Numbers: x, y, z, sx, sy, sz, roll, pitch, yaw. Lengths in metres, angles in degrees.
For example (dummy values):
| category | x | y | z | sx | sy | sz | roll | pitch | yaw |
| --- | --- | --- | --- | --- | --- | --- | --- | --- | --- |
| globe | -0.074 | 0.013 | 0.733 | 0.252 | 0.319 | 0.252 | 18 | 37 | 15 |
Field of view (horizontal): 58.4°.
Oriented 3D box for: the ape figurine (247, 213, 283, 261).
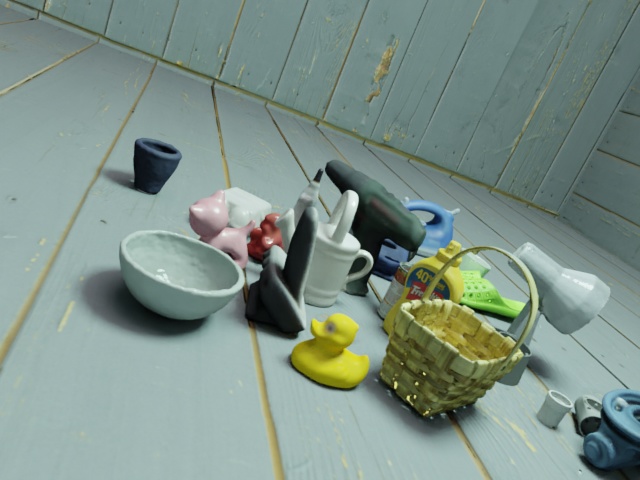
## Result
| category | x | y | z | sx | sy | sz | roll | pitch | yaw |
| --- | --- | --- | --- | --- | --- | --- | --- | --- | --- |
| ape figurine | -0.094 | -0.008 | 1.035 | 0.076 | 0.092 | 0.078 | 21 | 18 | -8 |

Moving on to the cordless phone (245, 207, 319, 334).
| category | x | y | z | sx | sy | sz | roll | pitch | yaw |
| --- | --- | --- | --- | --- | --- | --- | --- | --- | --- |
| cordless phone | -0.036 | 0.029 | 0.846 | 0.094 | 0.185 | 0.147 | 19 | 18 | -14 |

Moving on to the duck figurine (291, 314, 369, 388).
| category | x | y | z | sx | sy | sz | roll | pitch | yaw |
| --- | --- | --- | --- | --- | --- | --- | --- | --- | --- |
| duck figurine | 0.023 | 0.141 | 0.761 | 0.104 | 0.086 | 0.077 | 22 | 17 | -6 |

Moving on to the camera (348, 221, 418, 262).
| category | x | y | z | sx | sy | sz | roll | pitch | yaw |
| --- | --- | --- | --- | --- | --- | --- | --- | --- | --- |
| camera | 0.159 | -0.010 | 1.352 | 0.136 | 0.101 | 0.144 | 36 | 21 | 33 |

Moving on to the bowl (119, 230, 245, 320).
| category | x | y | z | sx | sy | sz | roll | pitch | yaw |
| --- | --- | --- | --- | --- | --- | --- | --- | --- | --- |
| bowl | -0.188 | 0.056 | 0.756 | 0.167 | 0.075 | 0.167 | 22 | 18 | -7 |

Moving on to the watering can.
| category | x | y | z | sx | sy | sz | roll | pitch | yaw |
| --- | --- | --- | --- | --- | --- | --- | --- | --- | --- |
| watering can | 0.009 | 0.004 | 0.962 | 0.173 | 0.194 | 0.100 | 14 | 20 | -29 |

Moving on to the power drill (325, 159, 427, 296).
| category | x | y | z | sx | sy | sz | roll | pitch | yaw |
| --- | --- | --- | --- | --- | --- | --- | --- | --- | --- |
| power drill | 0.073 | -0.014 | 1.073 | 0.229 | 0.208 | 0.076 | 29 | 18 | 17 |

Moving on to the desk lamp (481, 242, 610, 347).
| category | x | y | z | sx | sy | sz | roll | pitch | yaw |
| --- | --- | --- | --- | --- | --- | --- | --- | --- | --- |
| desk lamp | 0.399 | 0.125 | 1.078 | 0.203 | 0.213 | 0.118 | 26 | 18 | 7 |

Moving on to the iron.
| category | x | y | z | sx | sy | sz | roll | pitch | yaw |
| --- | --- | --- | --- | --- | --- | --- | --- | --- | --- |
| iron | 0.250 | -0.048 | 1.510 | 0.259 | 0.141 | 0.118 | 15 | 19 | -26 |

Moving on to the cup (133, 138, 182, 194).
| category | x | y | z | sx | sy | sz | roll | pitch | yaw |
| --- | --- | --- | --- | --- | --- | --- | --- | --- | --- |
| cup | -0.326 | -0.145 | 1.133 | 0.091 | 0.095 | 0.118 | 23 | 17 | -1 |

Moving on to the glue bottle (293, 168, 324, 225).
| category | x | y | z | sx | sy | sz | roll | pitch | yaw |
| --- | --- | --- | --- | --- | --- | --- | --- | --- | --- |
| glue bottle | -0.030 | -0.064 | 1.145 | 0.037 | 0.173 | 0.078 | 26 | 18 | 9 |

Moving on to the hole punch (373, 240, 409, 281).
| category | x | y | z | sx | sy | sz | roll | pitch | yaw |
| --- | --- | --- | --- | --- | --- | --- | --- | --- | --- |
| hole punch | 0.141 | 0.025 | 1.242 | 0.108 | 0.091 | 0.101 | 23 | 17 | -3 |

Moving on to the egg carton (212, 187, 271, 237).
| category | x | y | z | sx | sy | sz | roll | pitch | yaw |
| --- | --- | --- | --- | --- | --- | --- | --- | --- | --- |
| egg carton | -0.159 | -0.051 | 1.114 | 0.107 | 0.069 | 0.150 | 26 | 18 | 9 |

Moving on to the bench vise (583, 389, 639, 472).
| category | x | y | z | sx | sy | sz | roll | pitch | yaw |
| --- | --- | --- | --- | --- | --- | --- | --- | --- | --- |
| bench vise | 0.506 | 0.246 | 0.850 | 0.208 | 0.220 | 0.121 | 6 | 24 | -43 |

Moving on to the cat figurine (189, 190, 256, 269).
| category | x | y | z | sx | sy | sz | roll | pitch | yaw |
| --- | --- | --- | --- | --- | --- | --- | --- | --- | --- |
| cat figurine | -0.166 | -0.022 | 0.942 | 0.128 | 0.118 | 0.067 | 13 | 20 | -30 |
